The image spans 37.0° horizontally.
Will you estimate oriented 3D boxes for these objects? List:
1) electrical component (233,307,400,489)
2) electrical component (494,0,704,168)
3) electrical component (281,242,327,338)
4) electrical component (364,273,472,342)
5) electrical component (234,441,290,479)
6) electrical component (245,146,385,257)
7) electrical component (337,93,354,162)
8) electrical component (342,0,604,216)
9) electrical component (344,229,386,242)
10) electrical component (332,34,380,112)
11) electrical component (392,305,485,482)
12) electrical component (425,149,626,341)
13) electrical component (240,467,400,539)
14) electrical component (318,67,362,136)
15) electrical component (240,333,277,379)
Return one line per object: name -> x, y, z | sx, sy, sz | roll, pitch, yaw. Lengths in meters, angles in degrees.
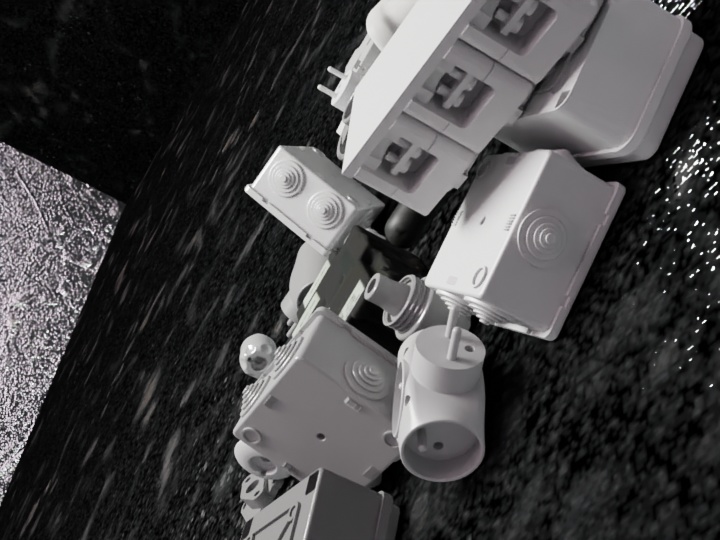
electrical component -> -0.016, 0.084, 0.639 | 0.099, 0.100, 0.048 | -50, 8, 36
electrical component -> 0.121, -0.100, 0.580 | 0.078, 0.057, 0.113 | -65, 17, -6
electrical component -> -0.040, 0.022, 0.898 | 0.079, 0.043, 0.077 | -55, 18, 23
electrical component -> 0.033, 0.023, 0.645 | 0.043, 0.062, 0.043 | -54, 19, 28
electrical component -> -0.065, 0.124, 0.816 | 0.048, 0.048, 0.062 | -47, 16, 42
electrical component -> -0.034, -0.059, 0.883 | 0.048, 0.100, 0.100 | -53, -10, 15
electrical component -> 0.020, -0.130, 0.923 | 0.108, 0.060, 0.108 | -54, 19, 28
electrical component -> 0.058, -0.112, 0.573 | 0.150, 0.062, 0.089 | -50, 21, 36
electrical component -> 0.000, 0.000, 0.829 | 0.035, 0.035, 0.061 | -39, 31, 54
electrical component -> 0.016, -0.189, 1.043 | 0.089, 0.050, 0.055 | -59, 17, 11
electrical component -> 0.044, 0.056, 0.566 | 0.077, 0.044, 0.079 | -89, 5, -56
electrical component -> 0.084, -0.016, 0.576 | 0.099, 0.048, 0.100 | -64, 17, -4
electrical component -> -0.034, 0.183, 0.608 | 0.109, 0.056, 0.108 | -44, 25, 47
electrical component -> 0.000, -0.159, 0.994 | 0.077, 0.079, 0.044 | -60, 16, 10
electrical component -> -0.094, 0.075, 0.993 | 0.035, 0.035, 0.061 | -59, 14, 12
